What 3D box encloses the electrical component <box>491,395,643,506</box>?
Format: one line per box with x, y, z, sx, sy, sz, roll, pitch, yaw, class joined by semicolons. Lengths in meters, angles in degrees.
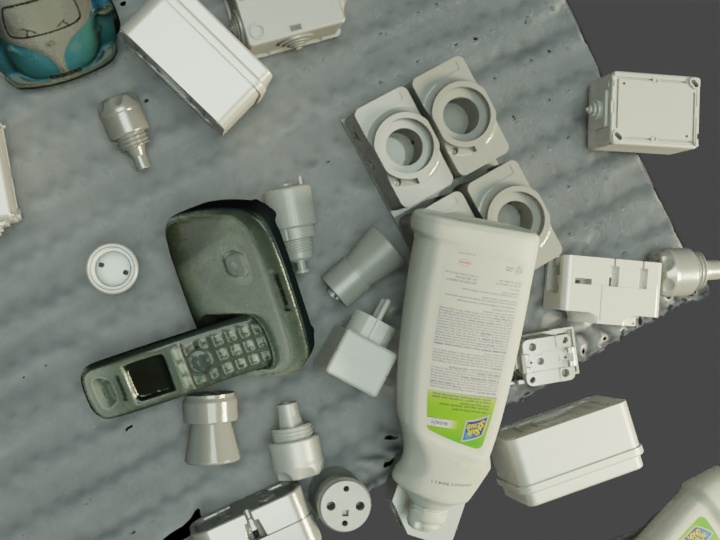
0.173;0.152;0.912;0.113;0.078;0.057;-17;90;-11;electrical component

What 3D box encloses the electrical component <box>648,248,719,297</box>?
0.289;0.001;0.953;0.062;0.043;0.043;-3;90;-12;electrical component

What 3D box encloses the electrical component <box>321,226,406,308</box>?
0.000;0.000;0.898;0.065;0.044;0.044;-41;97;-4;electrical component

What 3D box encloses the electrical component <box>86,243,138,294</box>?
-0.197;-0.001;0.856;0.040;0.046;0.040;0;90;-11;electrical component

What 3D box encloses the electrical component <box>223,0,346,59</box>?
-0.066;-0.228;0.882;0.100;0.048;0.099;-18;93;-11;electrical component

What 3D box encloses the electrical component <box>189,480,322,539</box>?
-0.083;0.218;0.873;0.095;0.054;0.059;-23;94;-10;electrical component

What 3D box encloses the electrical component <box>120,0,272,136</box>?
-0.129;-0.167;0.855;0.113;0.078;0.057;44;85;-8;electrical component

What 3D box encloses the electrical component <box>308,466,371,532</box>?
-0.017;0.188;0.886;0.045;0.055;0.045;0;90;-11;electrical component

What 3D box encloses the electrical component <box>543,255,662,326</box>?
0.210;0.019;0.934;0.089;0.050;0.055;5;89;-11;electrical component

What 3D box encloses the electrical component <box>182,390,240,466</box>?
-0.121;0.127;0.871;0.045;0.045;0.055;-3;90;-11;electrical component

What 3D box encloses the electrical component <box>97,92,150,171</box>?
-0.185;-0.110;0.865;0.035;0.035;0.061;-22;97;-10;electrical component

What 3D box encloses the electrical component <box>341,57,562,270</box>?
0.079;-0.071;0.903;0.105;0.060;0.186;-30;95;-10;electrical component

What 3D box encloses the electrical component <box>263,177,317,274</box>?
-0.055;-0.036;0.887;0.040;0.040;0.078;-11;92;-11;electrical component

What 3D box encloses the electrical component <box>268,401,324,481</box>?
-0.055;0.140;0.885;0.043;0.043;0.062;-11;90;-11;electrical component

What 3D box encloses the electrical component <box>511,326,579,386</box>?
0.151;0.075;0.915;0.081;0.064;0.042;-9;92;-11;electrical component

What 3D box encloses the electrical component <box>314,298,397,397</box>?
0.004;0.058;0.885;0.047;0.066;0.076;29;84;-10;electrical component

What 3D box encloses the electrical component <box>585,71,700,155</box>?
0.238;-0.135;0.934;0.096;0.061;0.061;2;89;-11;electrical component

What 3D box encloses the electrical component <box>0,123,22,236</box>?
-0.300;-0.066;0.828;0.061;0.062;0.096;-10;92;-11;electrical component
